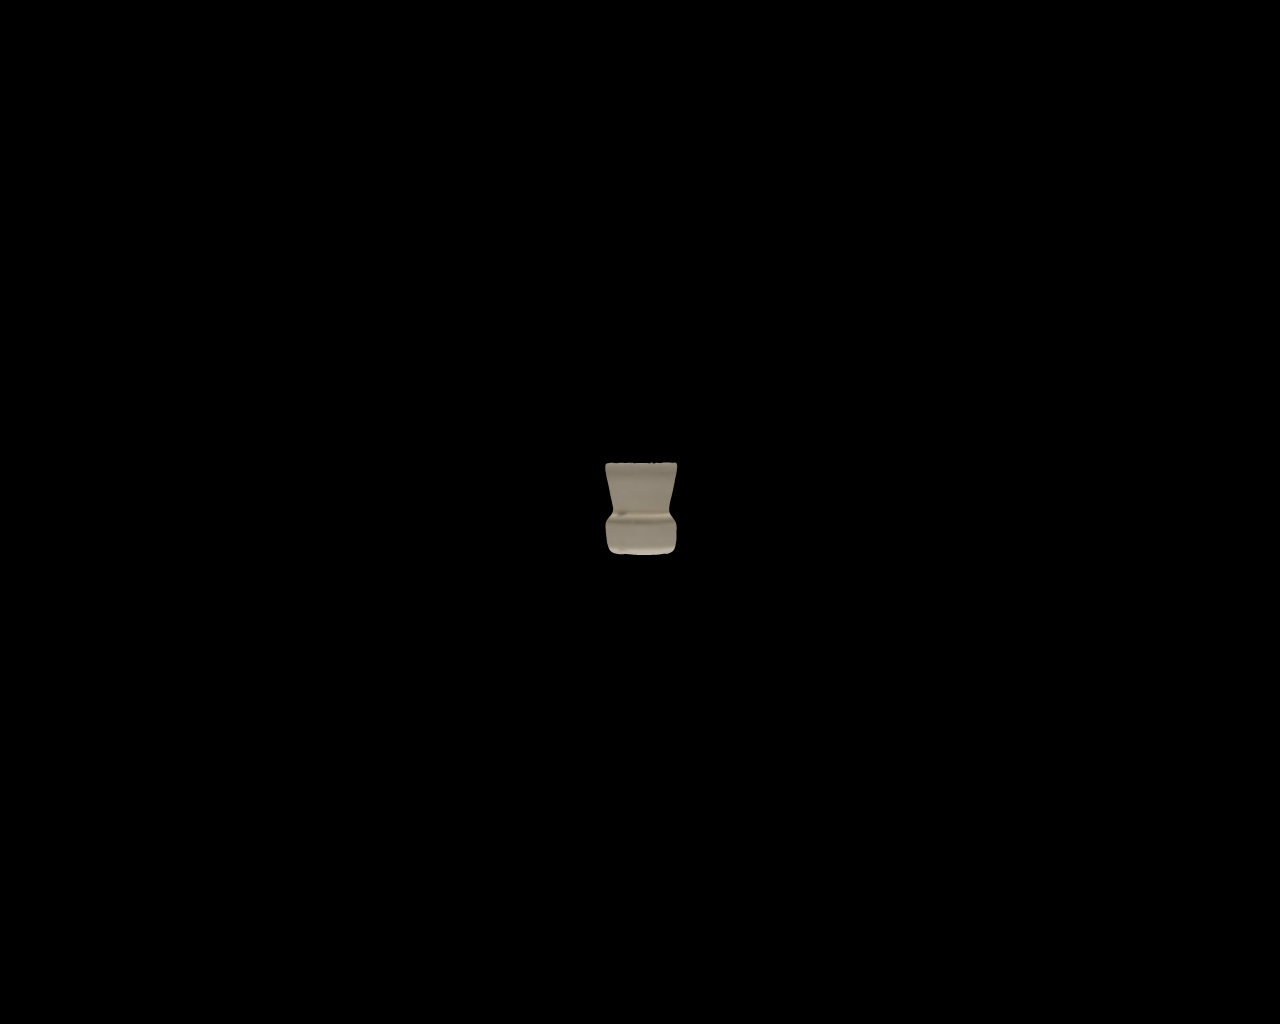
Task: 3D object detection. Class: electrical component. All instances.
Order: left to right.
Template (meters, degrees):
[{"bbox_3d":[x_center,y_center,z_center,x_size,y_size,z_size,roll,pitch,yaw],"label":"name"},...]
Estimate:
[{"bbox_3d":[0.001,-0.003,0.650,0.045,0.055,0.045,0,2,0],"label":"electrical component"}]
